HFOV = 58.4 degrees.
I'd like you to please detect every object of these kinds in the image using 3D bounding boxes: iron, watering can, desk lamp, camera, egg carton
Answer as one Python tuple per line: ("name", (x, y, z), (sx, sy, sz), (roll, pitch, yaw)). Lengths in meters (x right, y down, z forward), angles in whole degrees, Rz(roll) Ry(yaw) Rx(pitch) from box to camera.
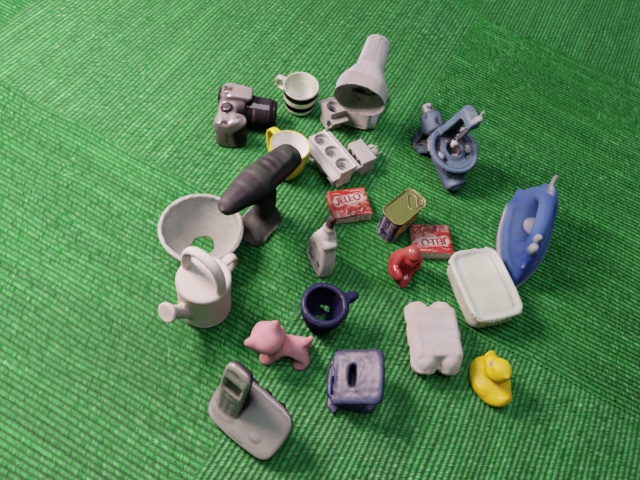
("iron", (0.464, -0.020, 1.248), (0.118, 0.141, 0.258), (22, 58, 4))
("watering can", (-0.213, 0.084, 1.033), (0.101, 0.194, 0.173), (18, 58, 2))
("desk lamp", (0.104, -0.359, 1.346), (0.118, 0.213, 0.203), (18, 58, 1))
("camera", (-0.169, -0.295, 1.325), (0.137, 0.101, 0.143), (7, 58, -6))
("egg carton", (0.220, 0.191, 1.119), (0.107, 0.069, 0.150), (1, 59, -9))

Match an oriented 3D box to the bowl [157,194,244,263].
("bowl", (-0.238, -0.007, 1.154), (0.167, 0.075, 0.167), (5, 59, -7))

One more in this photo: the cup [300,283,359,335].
("cup", (0.015, 0.137, 1.100), (0.118, 0.095, 0.091), (-18, 64, -20))

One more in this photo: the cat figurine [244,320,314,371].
("cat figurine", (-0.073, 0.184, 1.043), (0.128, 0.118, 0.067), (7, 58, -6))

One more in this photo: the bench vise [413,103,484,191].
("bench vise", (0.286, -0.243, 1.304), (0.122, 0.220, 0.207), (-32, 69, -25))

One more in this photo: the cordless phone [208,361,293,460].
("cordless phone", (-0.111, 0.275, 0.941), (0.147, 0.185, 0.094), (34, 60, 11))

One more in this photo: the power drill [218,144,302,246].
("power drill", (-0.122, -0.081, 1.140), (0.075, 0.208, 0.230), (32, 59, 10))

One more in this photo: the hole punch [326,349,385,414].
("hole punch", (0.064, 0.255, 1.040), (0.101, 0.091, 0.108), (8, 58, -5))

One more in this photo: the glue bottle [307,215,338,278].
("glue bottle", (0.010, 0.004, 1.133), (0.037, 0.173, 0.078), (-16, 63, -18))

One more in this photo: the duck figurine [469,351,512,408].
("duck figurine", (0.335, 0.260, 1.088), (0.078, 0.086, 0.104), (-13, 62, -17))

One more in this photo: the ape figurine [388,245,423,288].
("ape figurine", (0.181, 0.044, 1.188), (0.078, 0.092, 0.076), (-13, 62, -17))
